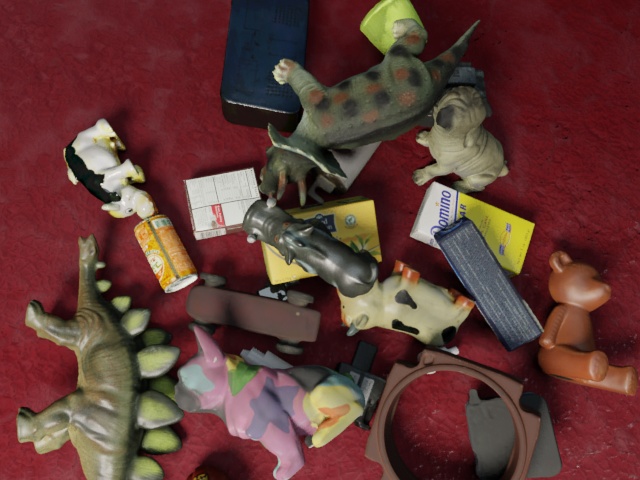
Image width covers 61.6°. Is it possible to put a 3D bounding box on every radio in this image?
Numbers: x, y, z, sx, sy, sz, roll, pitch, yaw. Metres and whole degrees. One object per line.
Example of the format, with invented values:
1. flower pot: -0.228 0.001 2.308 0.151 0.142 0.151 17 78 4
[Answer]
1. radio: -0.089 -0.298 0.888 0.131 0.073 0.229 5 72 -5

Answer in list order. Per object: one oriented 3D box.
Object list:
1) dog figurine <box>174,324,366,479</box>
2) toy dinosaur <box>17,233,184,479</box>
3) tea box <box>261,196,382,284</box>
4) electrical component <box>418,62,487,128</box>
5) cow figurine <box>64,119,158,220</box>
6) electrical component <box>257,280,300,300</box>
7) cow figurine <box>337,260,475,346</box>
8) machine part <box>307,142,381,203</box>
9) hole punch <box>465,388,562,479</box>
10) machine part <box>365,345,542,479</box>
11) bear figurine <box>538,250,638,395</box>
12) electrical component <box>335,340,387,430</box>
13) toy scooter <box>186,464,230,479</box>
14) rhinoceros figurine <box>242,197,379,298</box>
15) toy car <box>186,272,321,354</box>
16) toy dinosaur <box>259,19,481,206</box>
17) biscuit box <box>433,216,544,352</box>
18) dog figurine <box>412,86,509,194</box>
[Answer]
1. dog figurine: -0.073 0.185 0.689 0.191 0.108 0.219 -38 81 -14
2. toy dinosaur: -0.277 0.219 0.700 0.199 0.105 0.471 -5 78 -11
3. tea box: -0.002 -0.002 0.799 0.170 0.068 0.098 -13 103 -9
4. electrical component: 0.201 -0.234 0.873 0.115 0.134 0.058 -2 74 -6
5. cow figurine: -0.314 -0.087 0.800 0.098 0.068 0.167 -31 77 -9
6. electrical component: -0.066 0.093 0.804 0.094 0.021 0.063 -24 78 -12
7. cow figurine: 0.113 0.098 0.790 0.195 0.085 0.127 25 92 -11
8. machine part: 0.054 -0.160 0.863 0.079 0.079 0.243 35 74 3
9. hole punch: 0.274 0.278 0.772 0.116 0.092 0.142 -12 78 16
10. machine part: 0.174 0.257 0.714 0.202 0.087 0.201 18 85 20
11. bear figurine: 0.402 0.117 0.807 0.120 0.132 0.196 28 75 -27
12. electrical component: 0.056 0.204 0.775 0.075 0.047 0.119 26 74 1
13. toy scooter: -0.128 0.374 0.658 0.075 0.135 0.184 -16 76 -9
14. rhinoceros figurine: -0.014 0.013 0.704 0.190 0.112 0.073 32 99 3
15. toy car: -0.095 0.103 0.760 0.202 0.053 0.089 9 81 15
16. toy dinosaur: 0.074 -0.189 0.753 0.405 0.131 0.192 -24 62 5
17. biscuit box: 0.249 0.063 0.805 0.063 0.059 0.202 -32 94 7
18. dog figurine: 0.240 -0.153 0.826 0.172 0.190 0.121 -1 75 -9
